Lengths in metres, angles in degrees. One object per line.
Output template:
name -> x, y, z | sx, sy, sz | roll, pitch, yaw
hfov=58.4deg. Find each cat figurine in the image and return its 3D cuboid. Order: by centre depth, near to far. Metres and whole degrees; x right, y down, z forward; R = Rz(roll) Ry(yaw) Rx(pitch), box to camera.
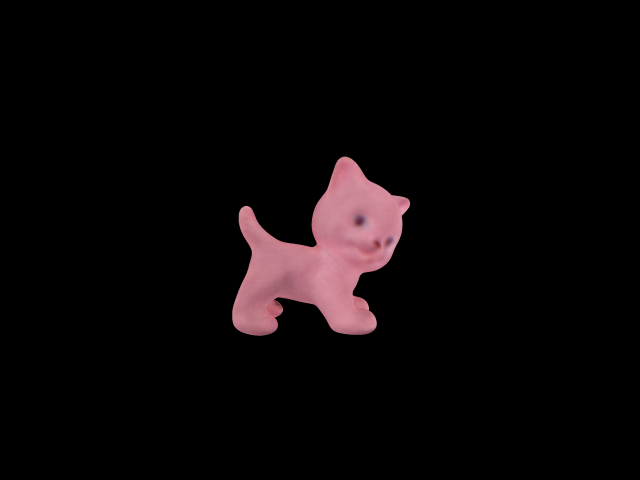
cat figurine -> 0.004, 0.001, 0.400 | 0.128, 0.118, 0.067 | 0, 7, -4
